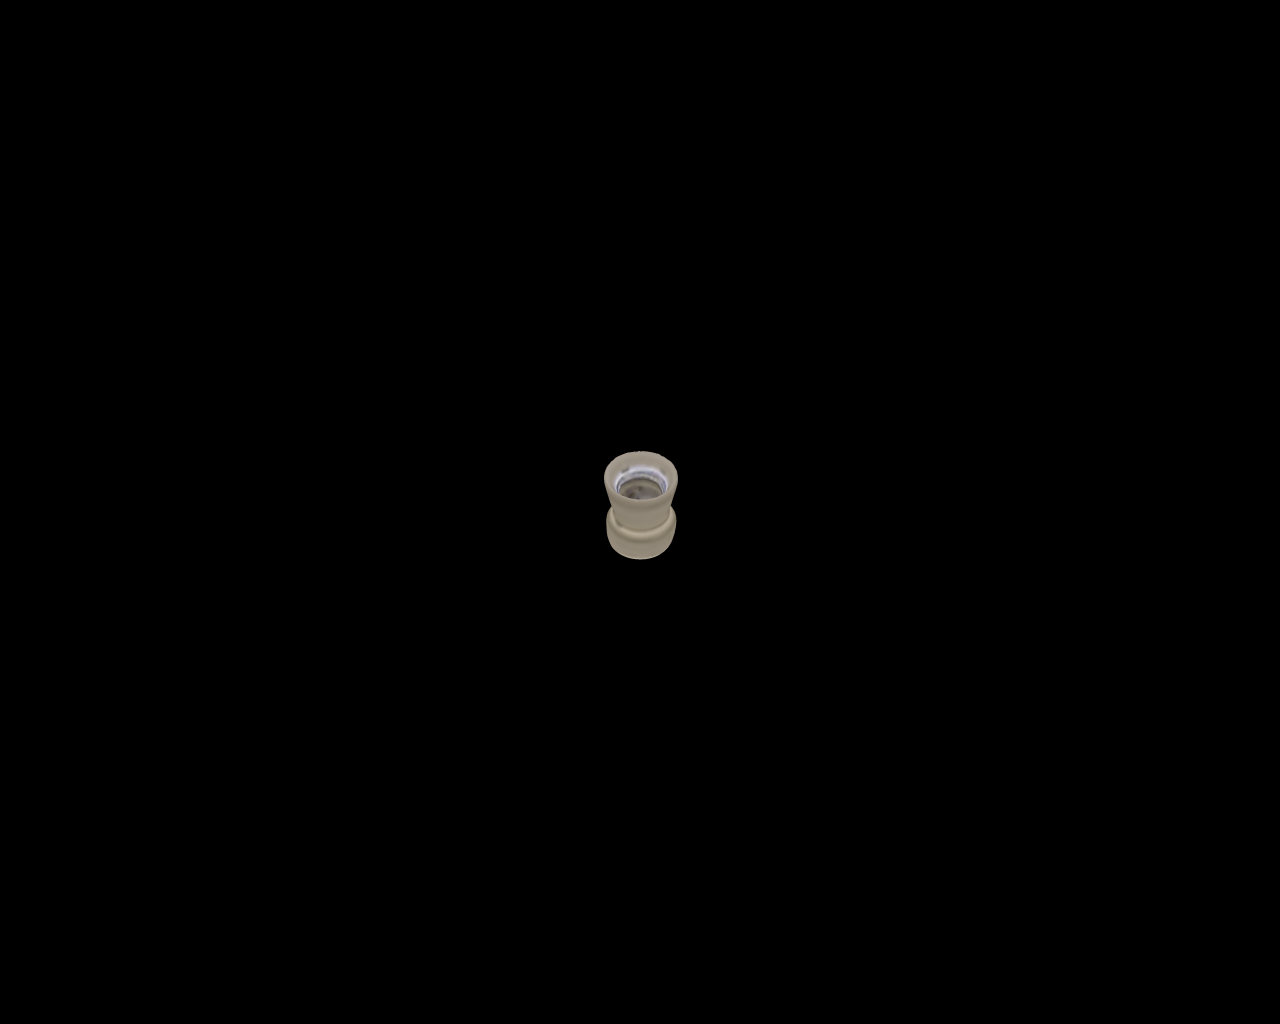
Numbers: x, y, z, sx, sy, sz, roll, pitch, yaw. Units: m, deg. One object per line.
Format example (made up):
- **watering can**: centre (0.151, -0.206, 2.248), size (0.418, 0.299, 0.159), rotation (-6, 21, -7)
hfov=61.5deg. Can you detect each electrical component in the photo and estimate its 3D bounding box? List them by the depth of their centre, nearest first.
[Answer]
- **electrical component**: centre (0.001, -0.003, 0.650), size (0.045, 0.045, 0.055), rotation (0, -45, 0)
